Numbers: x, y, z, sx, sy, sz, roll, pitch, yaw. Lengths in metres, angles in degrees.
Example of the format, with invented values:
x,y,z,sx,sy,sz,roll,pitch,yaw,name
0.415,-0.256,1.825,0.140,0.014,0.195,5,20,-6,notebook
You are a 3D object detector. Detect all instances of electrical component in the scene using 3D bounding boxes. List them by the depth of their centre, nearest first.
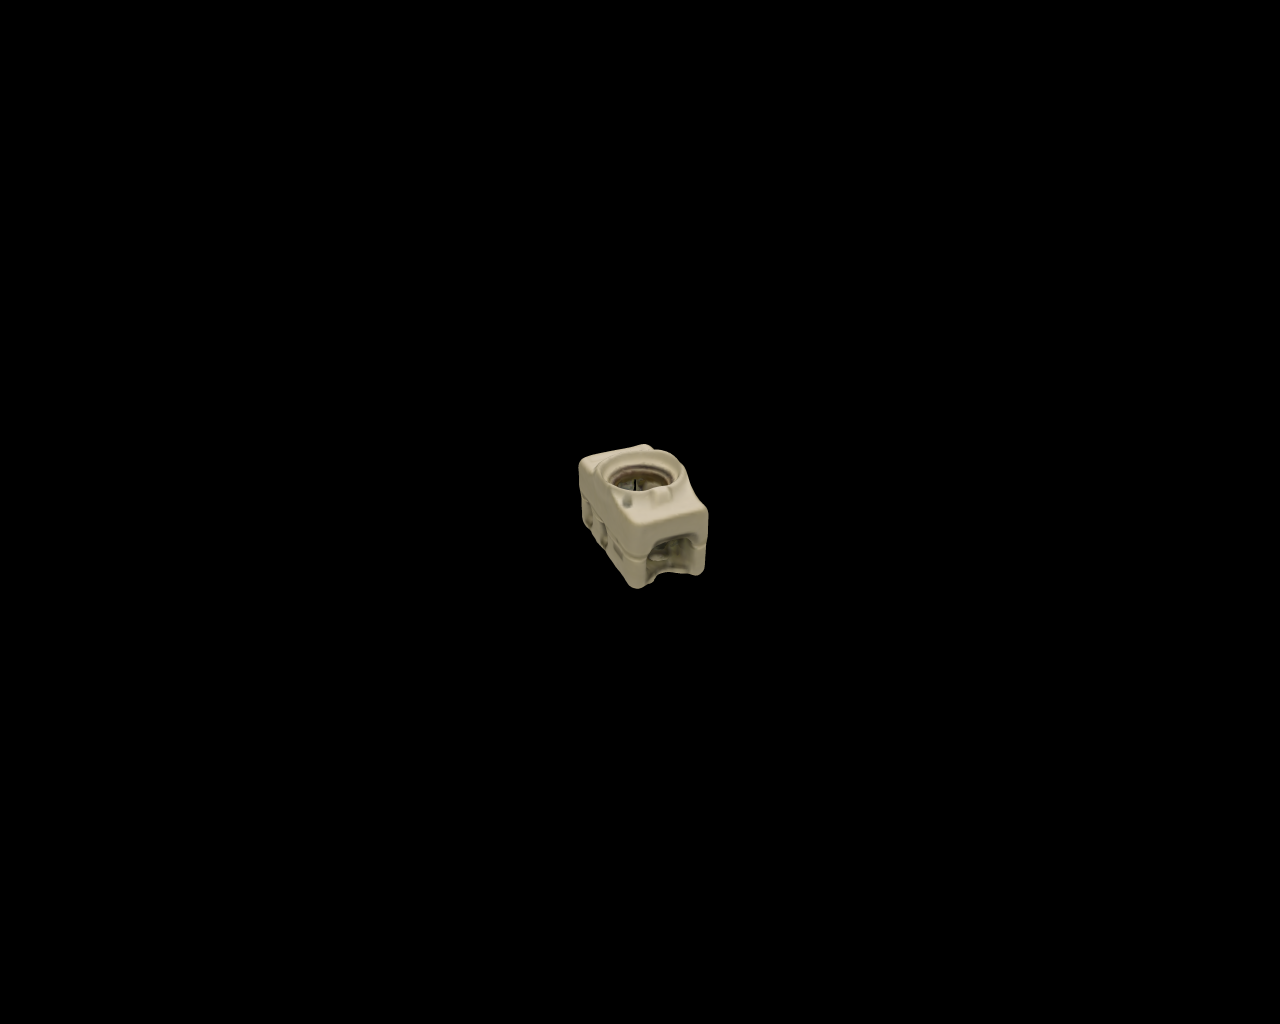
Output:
x,y,z,sx,sy,sz,roll,pitch,yaw,name
0.001,-0.003,0.650,0.050,0.055,0.090,-12,33,-19,electrical component
